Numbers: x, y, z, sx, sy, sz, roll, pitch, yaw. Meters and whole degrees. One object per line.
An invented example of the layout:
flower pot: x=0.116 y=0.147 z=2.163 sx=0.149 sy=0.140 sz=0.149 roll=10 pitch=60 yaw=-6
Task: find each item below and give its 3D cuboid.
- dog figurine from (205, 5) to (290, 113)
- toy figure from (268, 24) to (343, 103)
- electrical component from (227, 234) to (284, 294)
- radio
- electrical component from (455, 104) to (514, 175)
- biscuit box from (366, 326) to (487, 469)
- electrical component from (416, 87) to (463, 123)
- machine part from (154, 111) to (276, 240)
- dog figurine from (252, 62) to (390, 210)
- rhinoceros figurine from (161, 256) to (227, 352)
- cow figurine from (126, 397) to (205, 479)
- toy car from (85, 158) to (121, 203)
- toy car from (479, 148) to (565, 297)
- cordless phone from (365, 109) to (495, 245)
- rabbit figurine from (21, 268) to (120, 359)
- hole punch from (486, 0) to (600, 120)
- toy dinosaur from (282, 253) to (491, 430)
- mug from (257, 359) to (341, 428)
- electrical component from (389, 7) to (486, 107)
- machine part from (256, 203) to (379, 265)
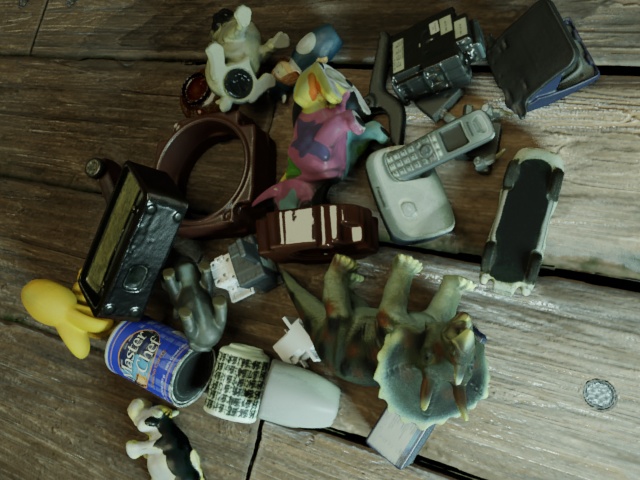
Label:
dog figurine: x=-0.154 y=-0.307 z=0.923 sx=0.172 sy=0.121 sz=0.191 roll=-54 pitch=31 yaw=-3
toy figure: x=-0.033 y=-0.298 z=0.906 sx=0.154 sy=0.057 sz=0.064 roll=-38 pitch=28 yaw=12
electrical component: x=-0.106 y=0.035 z=0.819 sx=0.048 sy=0.119 sz=0.075 roll=-28 pitch=70 yaw=14
radio: x=-0.294 y=0.006 z=0.836 sx=0.131 sy=0.073 sz=0.229 roll=41 pitch=110 yaw=46
electrical component: x=0.229 y=-0.145 z=0.760 sx=0.078 sy=0.045 sz=0.102 roll=14 pitch=83 yaw=24
biscuit box: x=0.142 y=0.195 z=0.704 sx=0.059 sy=0.062 sz=0.202 roll=32 pitch=91 yaw=27
electrical component: x=0.181 y=-0.213 z=0.808 sx=0.063 sy=0.021 sz=0.094 roll=-44 pitch=57 yaw=8
machine part: x=-0.180 y=-0.107 z=0.904 sx=0.202 sy=0.087 sz=0.201 roll=-4 pitch=75 yaw=21
dog figurine: x=-0.020 y=-0.131 z=0.813 sx=0.219 sy=0.108 sz=0.191 roll=-41 pitch=69 yaw=24
rhinoceros figurine: x=-0.198 y=0.089 z=0.840 sx=0.073 sy=0.111 sz=0.190 roll=-19 pitch=42 yaw=-20
cow figurine: x=-0.242 y=0.317 z=0.834 sx=0.098 sy=0.068 sz=0.167 roll=-25 pitch=72 yaw=10
toy car: x=-0.361 y=-0.062 z=0.969 sx=0.053 sy=0.089 sz=0.202 roll=-33 pitch=68 yaw=12
toy car: x=0.267 y=-0.024 z=0.710 sx=0.074 sy=0.056 sz=0.201 roll=15 pitch=85 yaw=19
cordless phone: x=0.165 y=-0.084 z=0.737 sx=0.184 sy=0.088 sz=0.146 roll=-27 pitch=68 yaw=23
rabbit figurine: x=-0.415 y=0.121 z=0.900 sx=0.122 sy=0.173 sz=0.162 roll=-45 pitch=60 yaw=3
hole punch: x=0.306 y=-0.246 z=0.741 sx=0.116 sy=0.092 sz=0.142 roll=-36 pitch=65 yaw=45
toy dinosaur: x=0.063 y=0.122 z=0.691 sx=0.405 sy=0.131 sz=0.192 roll=-7 pitch=60 yaw=52
mug: x=-0.030 y=0.230 z=0.757 sx=0.107 sy=0.081 sz=0.109 roll=15 pitch=121 yaw=0
electrical component: x=0.171 y=-0.271 z=0.788 sx=0.134 sy=0.058 sz=0.115 roll=-14 pitch=55 yaw=30
machine part: x=-0.002 y=-0.002 z=0.756 sx=0.179 sy=0.179 sz=0.056 roll=-7 pitch=78 yaw=21
